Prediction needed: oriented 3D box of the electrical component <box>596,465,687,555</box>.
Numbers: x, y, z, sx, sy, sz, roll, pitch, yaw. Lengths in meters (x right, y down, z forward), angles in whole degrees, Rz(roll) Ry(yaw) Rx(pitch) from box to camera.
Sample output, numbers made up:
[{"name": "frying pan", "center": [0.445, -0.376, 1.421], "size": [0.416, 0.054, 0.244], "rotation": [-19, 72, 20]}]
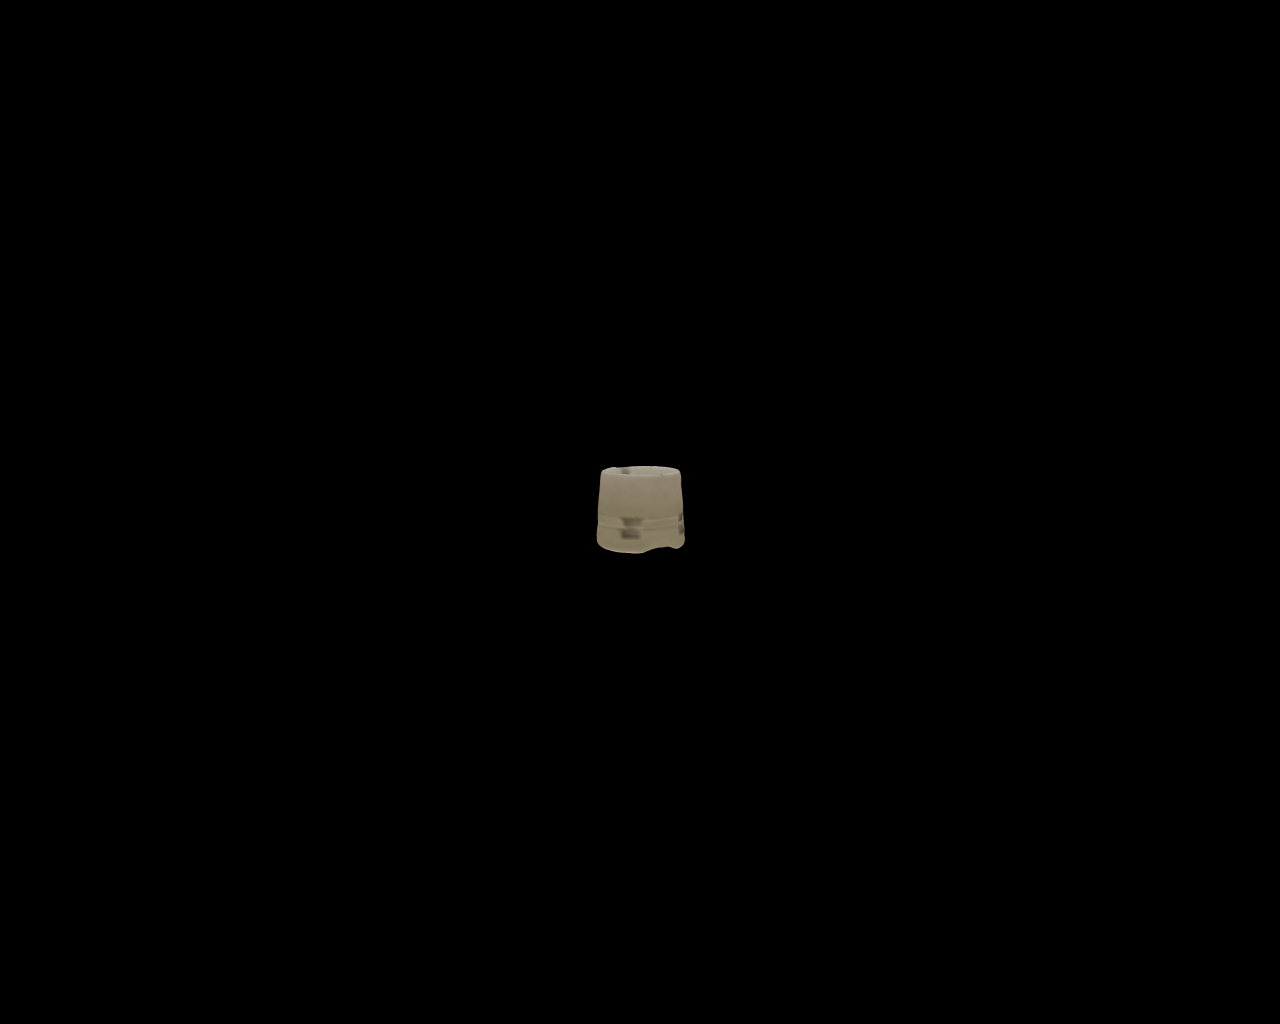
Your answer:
[{"name": "electrical component", "center": [0.001, -0.003, 0.650], "size": [0.055, 0.047, 0.055], "rotation": [0, 9, 0]}]
